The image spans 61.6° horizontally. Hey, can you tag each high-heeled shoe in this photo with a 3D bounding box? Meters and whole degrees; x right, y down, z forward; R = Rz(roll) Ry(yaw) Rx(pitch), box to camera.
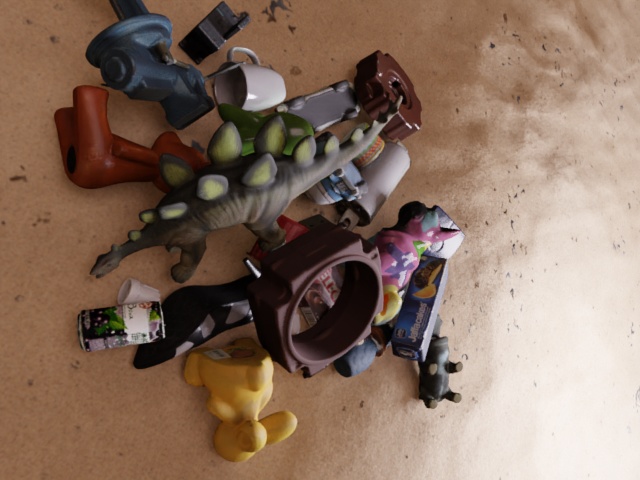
[{"bbox_3d":[-0.158,0.126,0.823,0.249,0.086,0.145,-41,143,-14],"label":"high-heeled shoe"}]

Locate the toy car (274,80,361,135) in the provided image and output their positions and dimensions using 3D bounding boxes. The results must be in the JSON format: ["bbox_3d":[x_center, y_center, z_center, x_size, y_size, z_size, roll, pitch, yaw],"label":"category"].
[{"bbox_3d":[-0.001,-0.236,0.979,0.202,0.056,0.073,-30,109,-34],"label":"toy car"}]

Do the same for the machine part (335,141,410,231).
[{"bbox_3d":[0.103,-0.109,1.026,0.079,0.079,0.243,49,59,-22],"label":"machine part"}]

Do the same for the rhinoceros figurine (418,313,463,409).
[{"bbox_3d":[0.224,0.235,1.055,0.073,0.112,0.190,-10,104,-10],"label":"rhinoceros figurine"}]

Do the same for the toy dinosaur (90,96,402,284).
[{"bbox_3d":[-0.095,-0.068,0.739,0.471,0.198,0.105,-27,62,-14],"label":"toy dinosaur"}]

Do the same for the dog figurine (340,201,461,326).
[{"bbox_3d":[0.153,0.036,0.985,0.219,0.108,0.191,-21,103,-18],"label":"dog figurine"}]

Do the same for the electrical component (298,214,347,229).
[{"bbox_3d":[-0.001,-0.004,0.941,0.102,0.078,0.045,-28,136,-37],"label":"electrical component"}]

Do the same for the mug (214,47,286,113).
[{"bbox_3d":[-0.113,-0.260,0.889,0.107,0.081,0.109,-12,85,-50],"label":"mug"}]

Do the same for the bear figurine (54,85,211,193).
[{"bbox_3d":[-0.244,-0.126,0.742,0.196,0.120,0.132,-7,84,-39],"label":"bear figurine"}]

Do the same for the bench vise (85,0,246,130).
[{"bbox_3d":[-0.243,-0.277,0.746,0.240,0.129,0.223,62,30,-3],"label":"bench vise"}]

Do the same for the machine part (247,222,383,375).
[{"bbox_3d":[0.001,0.091,0.820,0.201,0.087,0.201,-30,131,-28],"label":"machine part"}]

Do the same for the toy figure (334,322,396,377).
[{"bbox_3d":[0.089,0.194,0.987,0.058,0.064,0.154,44,46,20],"label":"toy figure"}]

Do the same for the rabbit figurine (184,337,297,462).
[{"bbox_3d":[-0.110,0.247,0.789,0.122,0.163,0.173,-3,104,-49],"label":"rabbit figurine"}]

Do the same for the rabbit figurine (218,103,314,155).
[{"bbox_3d":[-0.088,-0.160,0.830,0.159,0.170,0.121,11,76,-36],"label":"rabbit figurine"}]

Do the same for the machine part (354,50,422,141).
[{"bbox_3d":[0.138,-0.285,1.057,0.179,0.056,0.179,32,45,-39],"label":"machine part"}]

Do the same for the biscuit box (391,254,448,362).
[{"bbox_3d":[0.190,0.124,1.008,0.062,0.059,0.203,74,33,-50],"label":"biscuit box"}]

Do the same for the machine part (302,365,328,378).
[{"bbox_3d":[0.022,0.182,0.934,0.039,0.084,0.139,42,49,4],"label":"machine part"}]

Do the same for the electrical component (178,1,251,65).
[{"bbox_3d":[-0.160,-0.325,0.831,0.047,0.119,0.075,45,63,-24],"label":"electrical component"}]

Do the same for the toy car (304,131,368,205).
[{"bbox_3d":[0.013,-0.111,0.938,0.103,0.162,0.109,-35,120,11],"label":"toy car"}]

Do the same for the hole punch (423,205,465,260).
[{"bbox_3d":[0.221,-0.002,1.097,0.142,0.092,0.116,42,65,-29],"label":"hole punch"}]
